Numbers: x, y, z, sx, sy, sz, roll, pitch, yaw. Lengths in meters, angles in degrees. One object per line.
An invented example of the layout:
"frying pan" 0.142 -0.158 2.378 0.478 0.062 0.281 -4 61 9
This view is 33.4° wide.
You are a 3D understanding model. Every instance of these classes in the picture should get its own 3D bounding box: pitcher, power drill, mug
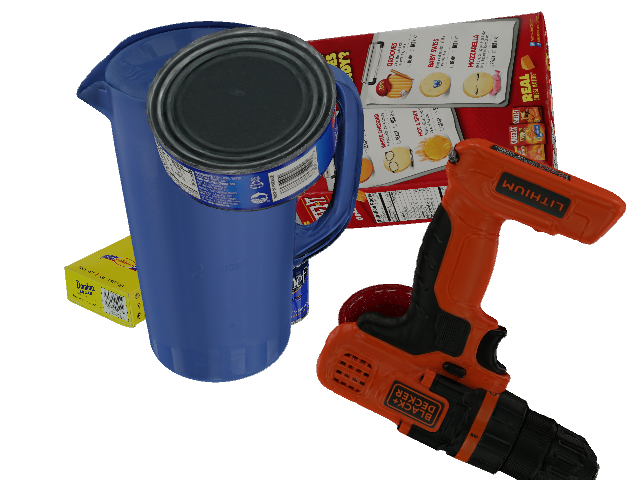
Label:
"pitcher" -0.065 -0.022 0.754 0.149 0.243 0.144 25 41 32
"power drill" 0.110 0.046 0.644 0.184 0.188 0.057 24 12 6
"mug" 0.075 0.096 0.981 0.117 0.081 0.093 -19 42 -18

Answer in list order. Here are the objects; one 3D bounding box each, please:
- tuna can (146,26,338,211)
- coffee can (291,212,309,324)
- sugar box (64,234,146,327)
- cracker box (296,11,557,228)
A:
"tuna can" -0.034 -0.056 0.490 0.086 0.086 0.034 0 -34 5
"coffee can" -0.065 0.027 1.376 0.103 0.140 0.103 0 25 0
"sugar box" -0.166 0.024 1.100 0.093 0.048 0.175 20 35 31
"cracker box" 0.086 -0.097 0.895 0.214 0.164 0.072 -5 -31 14
